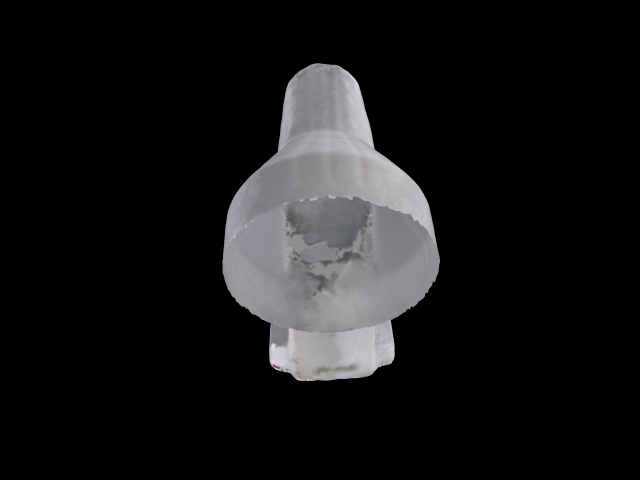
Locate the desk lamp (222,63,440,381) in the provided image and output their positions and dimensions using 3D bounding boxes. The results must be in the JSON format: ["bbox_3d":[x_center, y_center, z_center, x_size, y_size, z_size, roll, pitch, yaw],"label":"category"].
[{"bbox_3d":[0.004,0.001,0.400,0.118,0.214,0.203,-1,34,-2],"label":"desk lamp"}]
